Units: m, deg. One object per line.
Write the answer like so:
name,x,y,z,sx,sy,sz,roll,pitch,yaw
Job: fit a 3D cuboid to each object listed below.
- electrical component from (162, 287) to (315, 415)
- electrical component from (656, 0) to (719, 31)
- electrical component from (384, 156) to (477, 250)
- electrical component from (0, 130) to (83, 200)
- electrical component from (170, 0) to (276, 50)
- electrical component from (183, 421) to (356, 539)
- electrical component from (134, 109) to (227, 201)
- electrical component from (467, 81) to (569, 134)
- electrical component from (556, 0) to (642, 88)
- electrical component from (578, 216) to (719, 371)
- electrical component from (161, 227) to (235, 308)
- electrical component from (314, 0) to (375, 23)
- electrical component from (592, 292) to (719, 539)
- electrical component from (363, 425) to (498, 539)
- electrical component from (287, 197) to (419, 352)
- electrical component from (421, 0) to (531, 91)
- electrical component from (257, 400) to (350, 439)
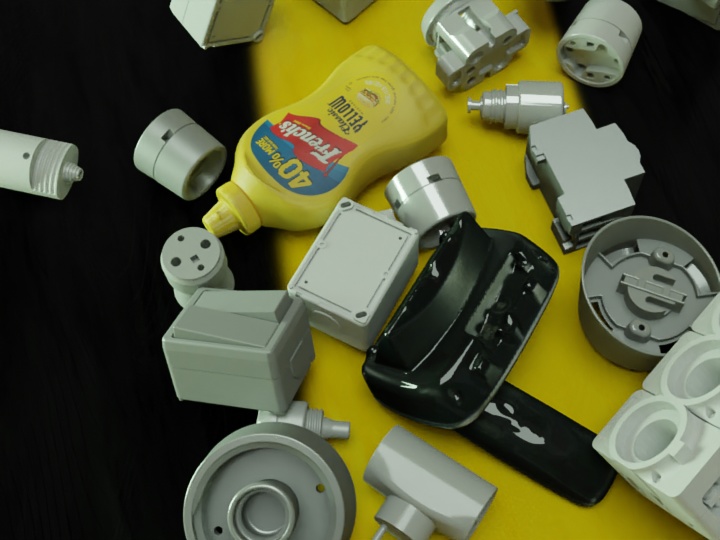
electrical component,-0.087,0.049,0.719,0.096,0.061,0.061,5,37,19
electrical component,0.267,-0.245,0.861,0.096,0.061,0.061,35,71,18
electrical component,0.052,-0.047,0.781,0.055,0.055,0.047,-23,69,-8
electrical component,-0.250,-0.080,0.816,0.081,0.043,0.043,12,65,8
electrical component,-0.108,-0.223,0.856,0.062,0.096,0.061,-19,60,-39
electrical component,-0.057,0.150,0.667,0.108,0.060,0.108,0,84,3
electrical component,-0.133,-0.085,0.808,0.047,0.055,0.055,36,71,14
electrical component,0.122,-0.124,0.821,0.078,0.040,0.040,3,64,4
electrical component,0.188,-0.178,0.838,0.055,0.055,0.047,25,64,14
electrical component,0.197,0.018,0.735,0.099,0.064,0.099,-1,64,2
electrical component,-0.115,0.000,0.764,0.045,0.055,0.045,-1,64,2
electrical component,-0.013,-0.279,0.894,0.109,0.056,0.109,41,73,19
electrical component,0.226,0.080,0.664,0.150,0.089,0.062,-48,113,-5
electrical component,0.035,0.152,0.689,0.077,0.043,0.079,31,70,16
electrical component,0.000,0.000,0.755,0.062,0.061,0.096,25,68,14
electrical component,0.085,-0.185,0.844,0.078,0.058,0.057,-32,70,-12
electrical component,-0.037,0.105,0.721,0.061,0.035,0.035,4,64,3
